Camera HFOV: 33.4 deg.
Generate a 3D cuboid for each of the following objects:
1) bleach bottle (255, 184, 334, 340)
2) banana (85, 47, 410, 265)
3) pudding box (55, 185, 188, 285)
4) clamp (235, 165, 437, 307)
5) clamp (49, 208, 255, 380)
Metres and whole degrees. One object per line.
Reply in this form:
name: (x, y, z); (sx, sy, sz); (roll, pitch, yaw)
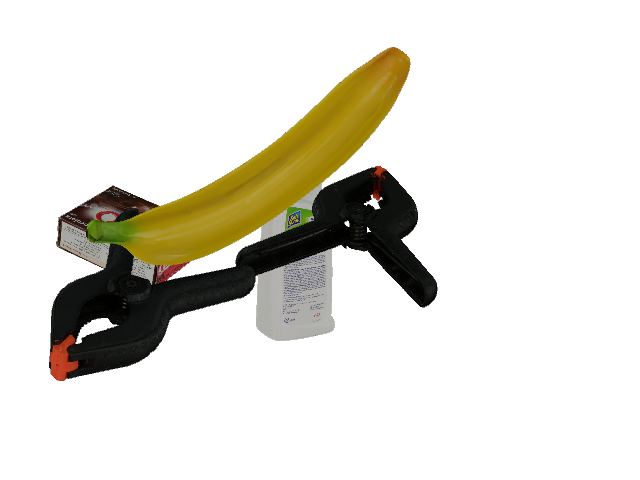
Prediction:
bleach bottle: (-0.025, -0.004, 1.327); (0.102, 0.251, 0.068); (-8, 23, -32)
banana: (-0.031, -0.037, 0.596); (0.198, 0.037, 0.069); (-32, -16, -2)
pudding box: (-0.181, -0.004, 1.021); (0.114, 0.039, 0.089); (21, 29, 16)
clamp: (0.041, -0.008, 0.924); (0.165, 0.036, 0.209); (13, 30, 17)
clamp: (-0.141, 0.035, 0.763); (0.120, 0.039, 0.171); (27, 37, 25)
